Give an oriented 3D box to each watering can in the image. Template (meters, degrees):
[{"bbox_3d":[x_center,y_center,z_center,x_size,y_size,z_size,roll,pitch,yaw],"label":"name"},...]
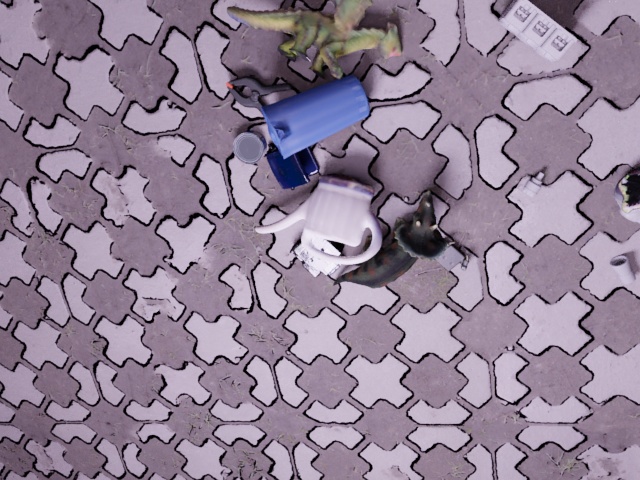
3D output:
[{"bbox_3d":[0.004,-0.067,1.330,0.349,0.103,0.225,16,87,21],"label":"watering can"}]

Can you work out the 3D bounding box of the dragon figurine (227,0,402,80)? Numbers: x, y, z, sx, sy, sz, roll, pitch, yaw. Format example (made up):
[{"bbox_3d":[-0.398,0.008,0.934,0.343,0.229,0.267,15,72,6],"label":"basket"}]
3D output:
[{"bbox_3d":[0.006,-0.527,1.209,0.410,0.123,0.242,32,97,-3],"label":"dragon figurine"}]

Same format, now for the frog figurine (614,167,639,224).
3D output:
[{"bbox_3d":[0.772,-0.098,1.200,0.158,0.125,0.136,22,111,-37],"label":"frog figurine"}]
